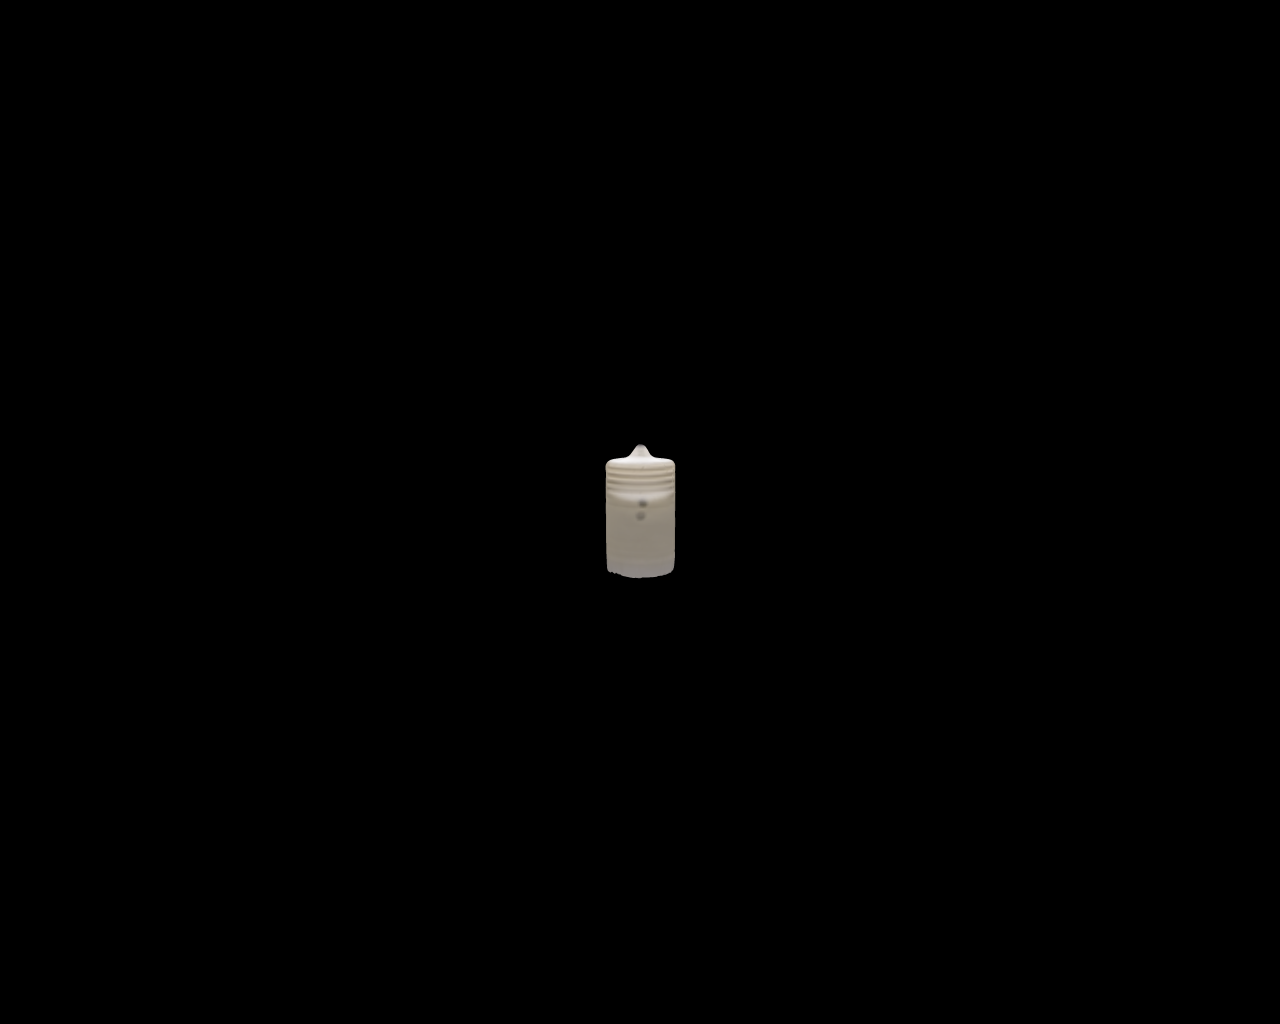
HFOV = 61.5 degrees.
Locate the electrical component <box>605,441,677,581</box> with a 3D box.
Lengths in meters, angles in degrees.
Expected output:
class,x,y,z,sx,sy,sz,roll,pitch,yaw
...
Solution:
class,x,y,z,sx,sy,sz,roll,pitch,yaw
electrical component,0.001,-0.003,0.650,0.043,0.080,0.043,0,11,0
